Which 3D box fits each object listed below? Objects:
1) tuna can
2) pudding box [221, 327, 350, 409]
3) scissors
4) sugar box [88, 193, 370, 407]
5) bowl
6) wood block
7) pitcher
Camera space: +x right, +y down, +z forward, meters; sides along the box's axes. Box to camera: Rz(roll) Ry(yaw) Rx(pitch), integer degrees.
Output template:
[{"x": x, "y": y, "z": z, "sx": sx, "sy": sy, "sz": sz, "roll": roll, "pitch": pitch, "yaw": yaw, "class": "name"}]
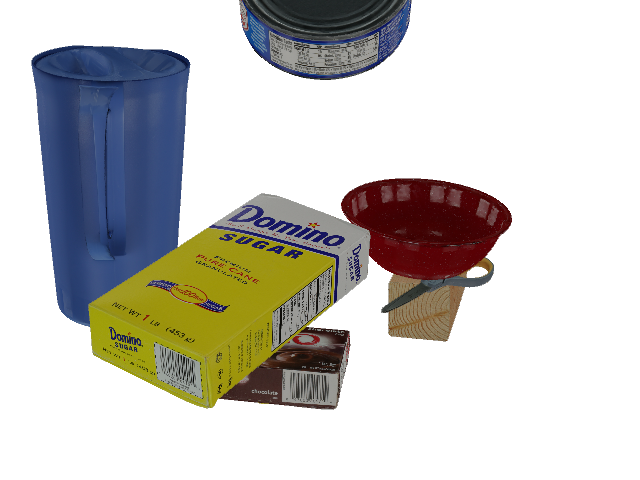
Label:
[{"x": 0.002, "y": -0.120, "z": 0.519, "sx": 0.086, "sy": 0.086, "sz": 0.034, "roll": 0, "pitch": -30, "yaw": 1, "class": "tuna can"}, {"x": -0.035, "y": 0.104, "z": 0.910, "sx": 0.113, "sy": 0.039, "sz": 0.090, "roll": 6, "pitch": 20, "yaw": 5, "class": "pudding box"}, {"x": 0.122, "y": 0.038, "z": 1.263, "sx": 0.201, "sy": 0.016, "sz": 0.096, "roll": -11, "pitch": 40, "yaw": -36, "class": "scissors"}, {"x": -0.052, "y": 0.031, "z": 0.680, "sx": 0.093, "sy": 0.048, "sz": 0.175, "roll": 21, "pitch": 38, "yaw": 27, "class": "sugar box"}, {"x": 0.099, "y": -0.006, "z": 1.019, "sx": 0.162, "sy": 0.055, "sz": 0.162, "roll": 2, "pitch": 24, "yaw": -1, "class": "bowl"}, {"x": 0.167, "y": 0.067, "z": 1.630, "sx": 0.091, "sy": 0.090, "sz": 0.206, "roll": 4, "pitch": 22, "yaw": 14, "class": "wood block"}, {"x": -0.185, "y": -0.044, "z": 0.944, "sx": 0.145, "sy": 0.243, "sz": 0.148, "roll": 22, "pitch": 29, "yaw": 37, "class": "pitcher"}]
